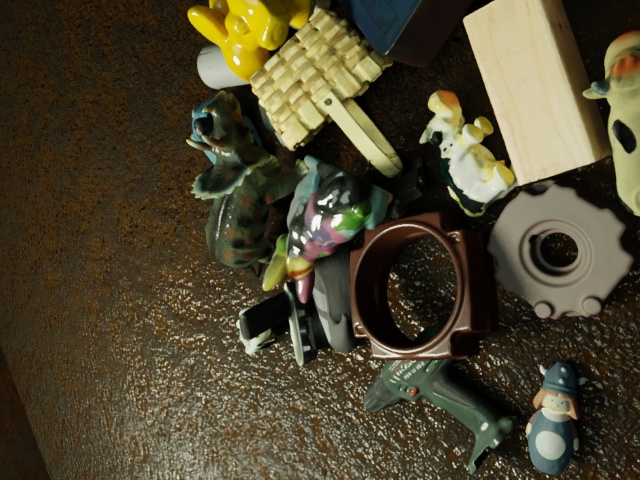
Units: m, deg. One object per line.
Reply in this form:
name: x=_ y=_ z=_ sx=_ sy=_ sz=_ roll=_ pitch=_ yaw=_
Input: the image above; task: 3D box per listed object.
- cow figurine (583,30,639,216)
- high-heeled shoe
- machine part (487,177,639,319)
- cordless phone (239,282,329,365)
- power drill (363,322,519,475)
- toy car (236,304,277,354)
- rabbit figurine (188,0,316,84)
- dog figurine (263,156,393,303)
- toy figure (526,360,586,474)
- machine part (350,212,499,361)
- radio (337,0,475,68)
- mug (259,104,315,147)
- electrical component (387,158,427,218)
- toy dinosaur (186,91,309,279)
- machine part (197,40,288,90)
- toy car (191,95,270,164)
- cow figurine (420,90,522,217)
cow figurine: x=0.336 y=-0.118 z=0.560 sx=0.086 sy=0.127 sz=0.194 roll=-7 pitch=101 yaw=38
high-heeled shoe: x=0.016 y=0.074 z=0.948 sx=0.145 sy=0.086 sz=0.249 roll=88 pitch=167 yaw=-63
machine part: x=0.301 y=0.011 z=0.675 sx=0.180 sy=0.056 sz=0.179 roll=12 pitch=109 yaw=38
cordless phone: x=-0.065 y=0.161 z=0.942 sx=0.089 sy=0.184 sz=0.146 roll=0 pitch=103 yaw=35
power drill: x=0.187 y=0.254 z=0.837 sx=0.207 sy=0.086 sz=0.232 roll=46 pitch=125 yaw=29
toy car: x=-0.129 y=0.175 z=1.042 sx=0.201 sy=0.056 sz=0.073 roll=124 pitch=126 yaw=-67
rabbit figurine: x=-0.107 y=-0.304 z=0.778 sx=0.162 sy=0.122 sz=0.173 roll=27 pitch=147 yaw=1
dog figurine: x=-0.002 y=-0.002 z=0.805 sx=0.192 sy=0.108 sz=0.219 roll=37 pitch=105 yaw=59
toy figure: x=0.321 y=0.240 z=0.729 sx=0.064 sy=0.058 sz=0.154 roll=1 pitch=106 yaw=0
machine part: x=0.140 y=0.069 z=0.767 sx=0.201 sy=0.087 sz=0.201 roll=-13 pitch=73 yaw=42
radio: x=0.095 y=-0.328 z=0.680 sx=0.131 sy=0.073 sz=0.230 roll=-59 pitch=39 yaw=36
mug: x=-0.051 y=-0.205 z=0.878 sx=0.081 sy=0.109 sz=0.107 roll=-2 pitch=115 yaw=34
electrical component: x=0.126 y=-0.075 z=0.781 sx=0.021 sy=0.094 sz=0.063 roll=37 pitch=139 yaw=-28
toy dinosaur: x=-0.134 y=-0.034 z=0.898 sx=0.131 sy=0.192 sz=0.404 roll=40 pitch=135 yaw=30
machine part: x=-0.131 y=-0.307 z=0.928 sx=0.243 sy=0.079 sz=0.079 roll=4 pitch=106 yaw=39
toy car: x=-0.167 y=-0.177 z=0.992 sx=0.161 sy=0.109 sz=0.103 roll=58 pitch=155 yaw=-4
cow figurine: x=0.190 y=-0.117 z=0.725 sx=0.167 sy=0.068 sz=0.098 roll=56 pitch=136 yaw=13
